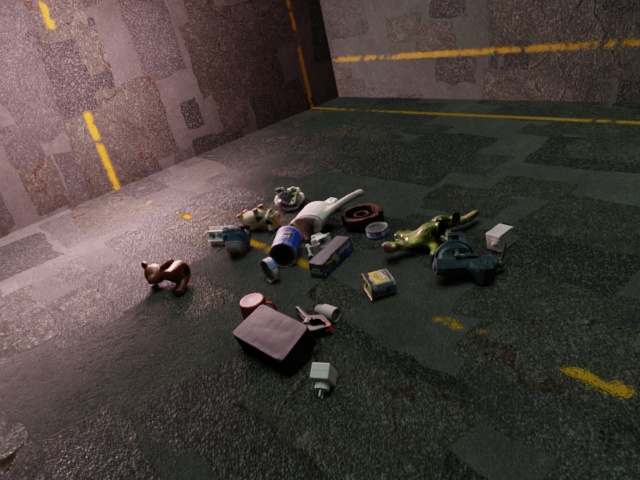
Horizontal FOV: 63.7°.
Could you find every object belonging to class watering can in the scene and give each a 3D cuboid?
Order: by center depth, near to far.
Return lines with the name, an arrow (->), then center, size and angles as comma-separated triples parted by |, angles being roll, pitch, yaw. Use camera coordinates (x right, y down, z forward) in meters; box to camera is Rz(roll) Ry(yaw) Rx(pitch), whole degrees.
watering can -> 0.006, -0.105, 2.094 | 0.344, 0.103, 0.229 | -22, 19, 29

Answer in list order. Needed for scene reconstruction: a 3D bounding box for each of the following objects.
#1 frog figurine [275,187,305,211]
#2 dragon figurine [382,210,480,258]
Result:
frog figurine -> -0.139, -0.189, 2.405 | 0.137, 0.124, 0.158 | -22, -11, 0
dragon figurine -> 0.373, -0.033, 1.841 | 0.242, 0.121, 0.415 | 3, 21, 46
